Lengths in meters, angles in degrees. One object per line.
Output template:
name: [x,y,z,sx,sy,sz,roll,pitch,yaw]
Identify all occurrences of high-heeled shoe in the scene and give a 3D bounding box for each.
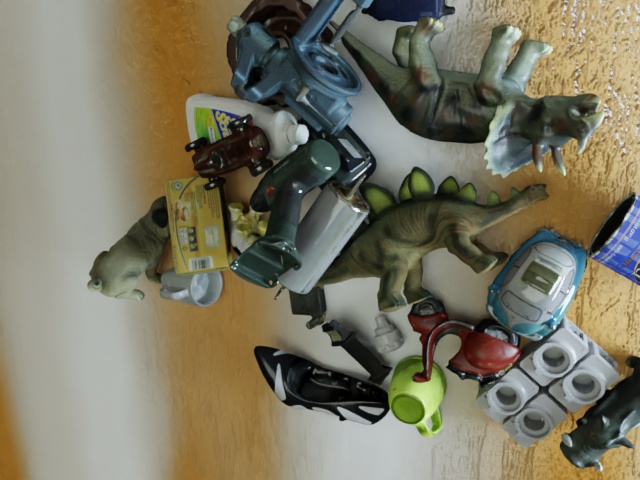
high-heeled shoe: [0.003,0.248,0.952,0.248,0.086,0.145,37,135,-7]

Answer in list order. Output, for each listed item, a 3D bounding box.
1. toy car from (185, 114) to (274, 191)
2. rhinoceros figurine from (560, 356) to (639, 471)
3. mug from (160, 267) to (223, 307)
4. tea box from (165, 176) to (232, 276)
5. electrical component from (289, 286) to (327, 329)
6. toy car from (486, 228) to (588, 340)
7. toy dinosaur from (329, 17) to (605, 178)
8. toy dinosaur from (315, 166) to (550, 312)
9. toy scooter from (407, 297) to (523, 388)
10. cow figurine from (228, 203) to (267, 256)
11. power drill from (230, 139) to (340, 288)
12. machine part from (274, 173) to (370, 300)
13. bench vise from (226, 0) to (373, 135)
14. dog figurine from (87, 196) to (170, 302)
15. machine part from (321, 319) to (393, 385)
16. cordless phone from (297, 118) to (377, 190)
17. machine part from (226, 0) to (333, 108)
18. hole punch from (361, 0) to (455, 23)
toy car: [-0.152,-0.132,0.852,0.202,0.053,0.089,-8,113,46]
rhinoceros figurine: [0.427,0.252,0.767,0.073,0.112,0.190,42,107,6]
mug: [-0.261,0.089,1.032,0.107,0.109,0.080,2,114,36]
tea box: [-0.216,-0.026,0.961,0.098,0.068,0.169,-6,83,-2]
electrical component: [-0.021,0.106,0.960,0.078,0.045,0.102,3,104,21]
toy car: [0.309,0.062,0.757,0.109,0.103,0.161,34,98,20]
toy dinosaur: [0.183,-0.200,0.756,0.405,0.131,0.192,16,101,28]
toy dinosaur: [0.115,0.006,0.839,0.472,0.105,0.198,-26,75,22]
toy scooter: [0.213,0.176,0.842,0.184,0.075,0.135,19,77,23]
cow figurine: [-0.117,0.010,0.924,0.068,0.167,0.098,-1,122,-20]
power drill: [-0.062,-0.034,0.796,0.086,0.207,0.232,35,139,-18]
machine part: [-0.002,-0.002,0.819,0.079,0.079,0.243,39,112,10]
bench vise: [-0.012,-0.274,0.746,0.223,0.129,0.240,48,124,6]
dog figurine: [-0.345,0.008,1.012,0.121,0.172,0.190,33,121,1]
machine part: [0.062,0.192,0.937,0.139,0.039,0.084,44,154,1]
cordless phone: [-0.010,-0.111,0.886,0.147,0.089,0.184,51,126,15]
machine part: [-0.065,-0.305,0.873,0.180,0.056,0.179,6,105,23]
hole punch: [0.121,-0.370,0.760,0.142,0.092,0.115,9,110,18]
